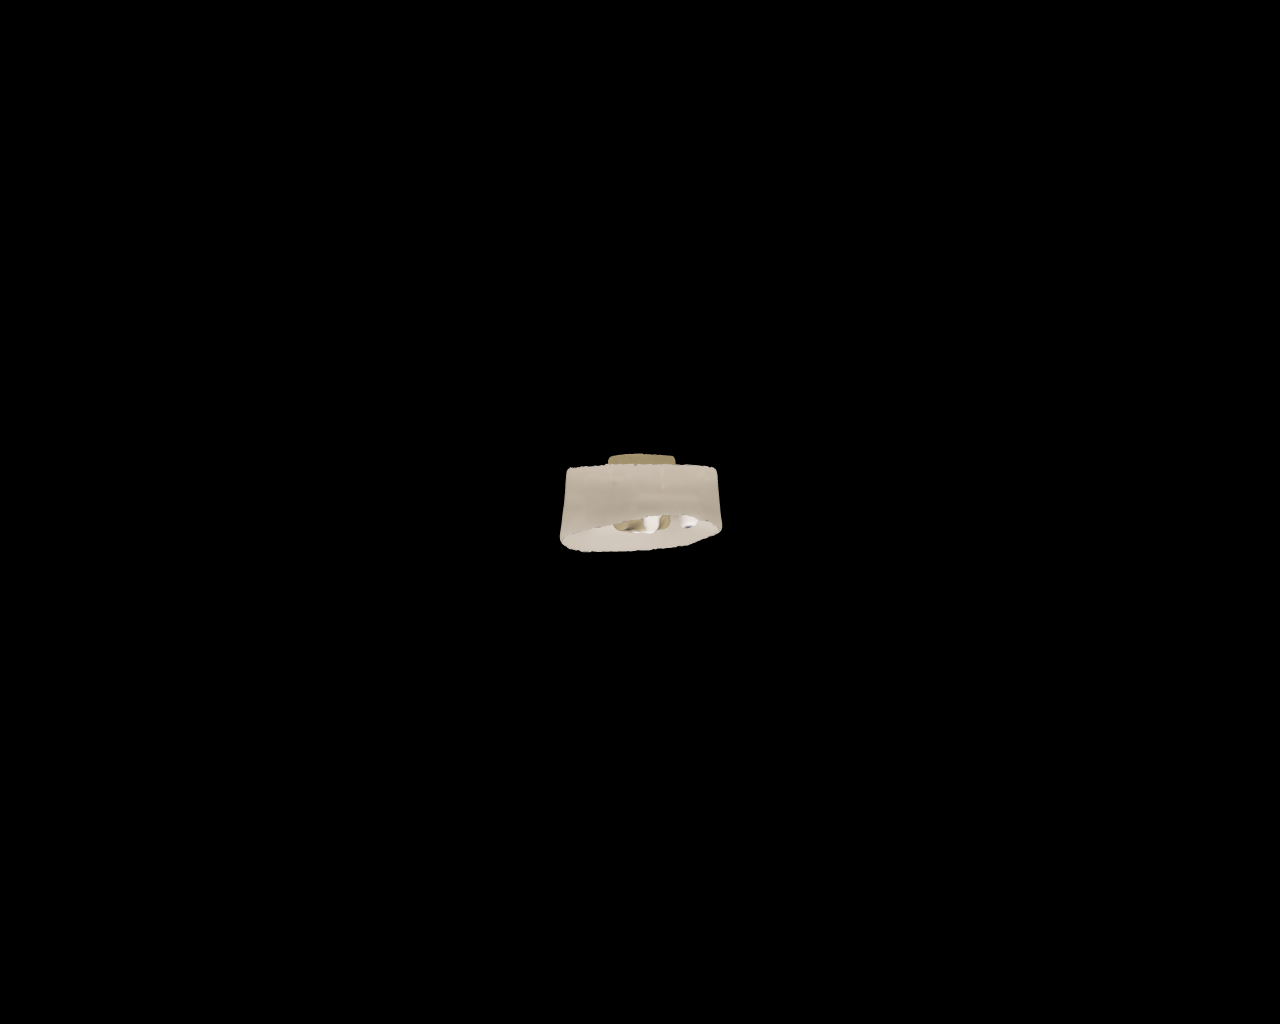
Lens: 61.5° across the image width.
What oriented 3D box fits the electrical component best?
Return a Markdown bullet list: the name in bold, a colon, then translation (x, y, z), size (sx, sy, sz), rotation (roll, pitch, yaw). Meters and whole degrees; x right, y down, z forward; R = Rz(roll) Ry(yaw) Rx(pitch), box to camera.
- **electrical component**: translation (0.001, -0.003, 0.650), size (0.099, 0.064, 0.099), rotation (0, 0, 0)
